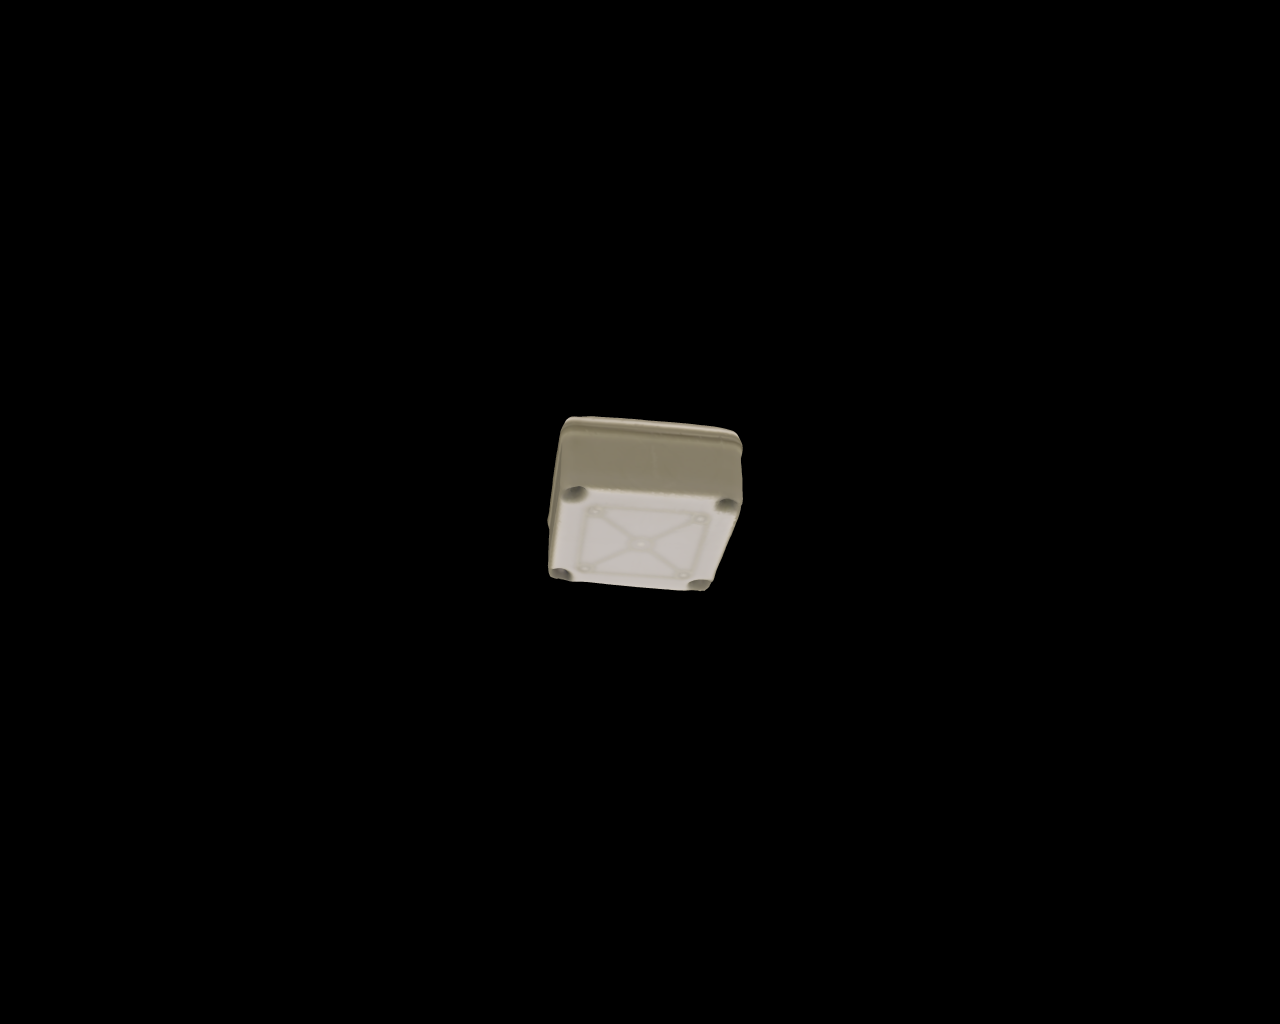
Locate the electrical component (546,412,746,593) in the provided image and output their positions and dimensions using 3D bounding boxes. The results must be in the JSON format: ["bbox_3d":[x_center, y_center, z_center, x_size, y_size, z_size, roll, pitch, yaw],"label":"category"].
[{"bbox_3d":[0.001,-0.003,0.650,0.109,0.056,0.108,5,-35,-7],"label":"electrical component"}]
